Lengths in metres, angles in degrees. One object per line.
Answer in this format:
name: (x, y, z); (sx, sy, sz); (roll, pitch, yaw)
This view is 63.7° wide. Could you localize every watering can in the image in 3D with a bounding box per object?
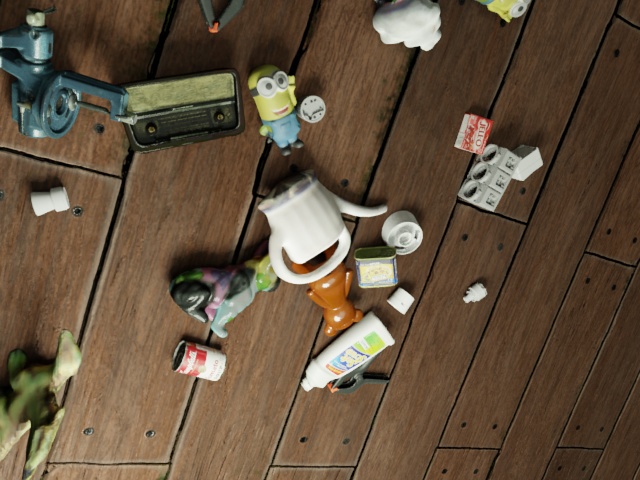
watering can: (0.003, -0.057, 1.140); (0.353, 0.103, 0.222); (-40, 106, -35)

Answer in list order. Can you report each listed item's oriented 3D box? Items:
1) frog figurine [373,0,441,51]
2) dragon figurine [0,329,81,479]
frog figurine: (0.192, -0.458, 1.097); (0.136, 0.126, 0.156); (-22, 130, 21)
dragon figurine: (-0.546, 0.338, 0.955); (0.121, 0.245, 0.409); (24, 94, -33)
